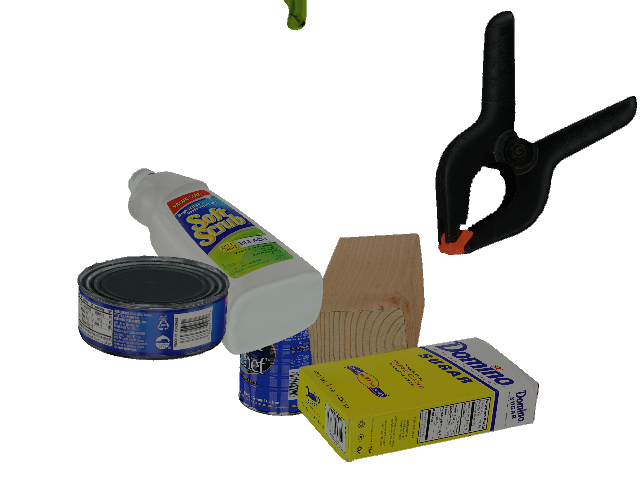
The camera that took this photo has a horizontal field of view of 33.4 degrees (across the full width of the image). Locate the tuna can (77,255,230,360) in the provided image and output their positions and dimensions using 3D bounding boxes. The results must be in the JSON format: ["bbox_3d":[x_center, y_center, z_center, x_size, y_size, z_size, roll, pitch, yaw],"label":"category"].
[{"bbox_3d":[-0.095,0.038,0.611,0.086,0.034,0.086,4,17,-1],"label":"tuna can"}]

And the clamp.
[{"bbox_3d":[0.142,-0.060,0.734,0.120,0.171,0.039,24,-4,0],"label":"clamp"}]

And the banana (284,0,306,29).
[{"bbox_3d":[-0.076,-0.183,0.671,0.198,0.069,0.037,20,-34,30],"label":"banana"}]

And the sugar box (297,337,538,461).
[{"bbox_3d":[0.079,0.126,0.874,0.176,0.048,0.093,-9,25,-24],"label":"sugar box"}]

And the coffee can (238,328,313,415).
[{"bbox_3d":[-0.046,0.123,1.275,0.103,0.140,0.103,2,18,-1],"label":"coffee can"}]

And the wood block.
[{"bbox_3d":[0.051,0.070,1.073,0.091,0.090,0.206,-3,20,10],"label":"wood block"}]

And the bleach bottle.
[{"bbox_3d":[-0.108,0.002,0.964,0.102,0.068,0.251,-17,38,-34],"label":"bleach bottle"}]
